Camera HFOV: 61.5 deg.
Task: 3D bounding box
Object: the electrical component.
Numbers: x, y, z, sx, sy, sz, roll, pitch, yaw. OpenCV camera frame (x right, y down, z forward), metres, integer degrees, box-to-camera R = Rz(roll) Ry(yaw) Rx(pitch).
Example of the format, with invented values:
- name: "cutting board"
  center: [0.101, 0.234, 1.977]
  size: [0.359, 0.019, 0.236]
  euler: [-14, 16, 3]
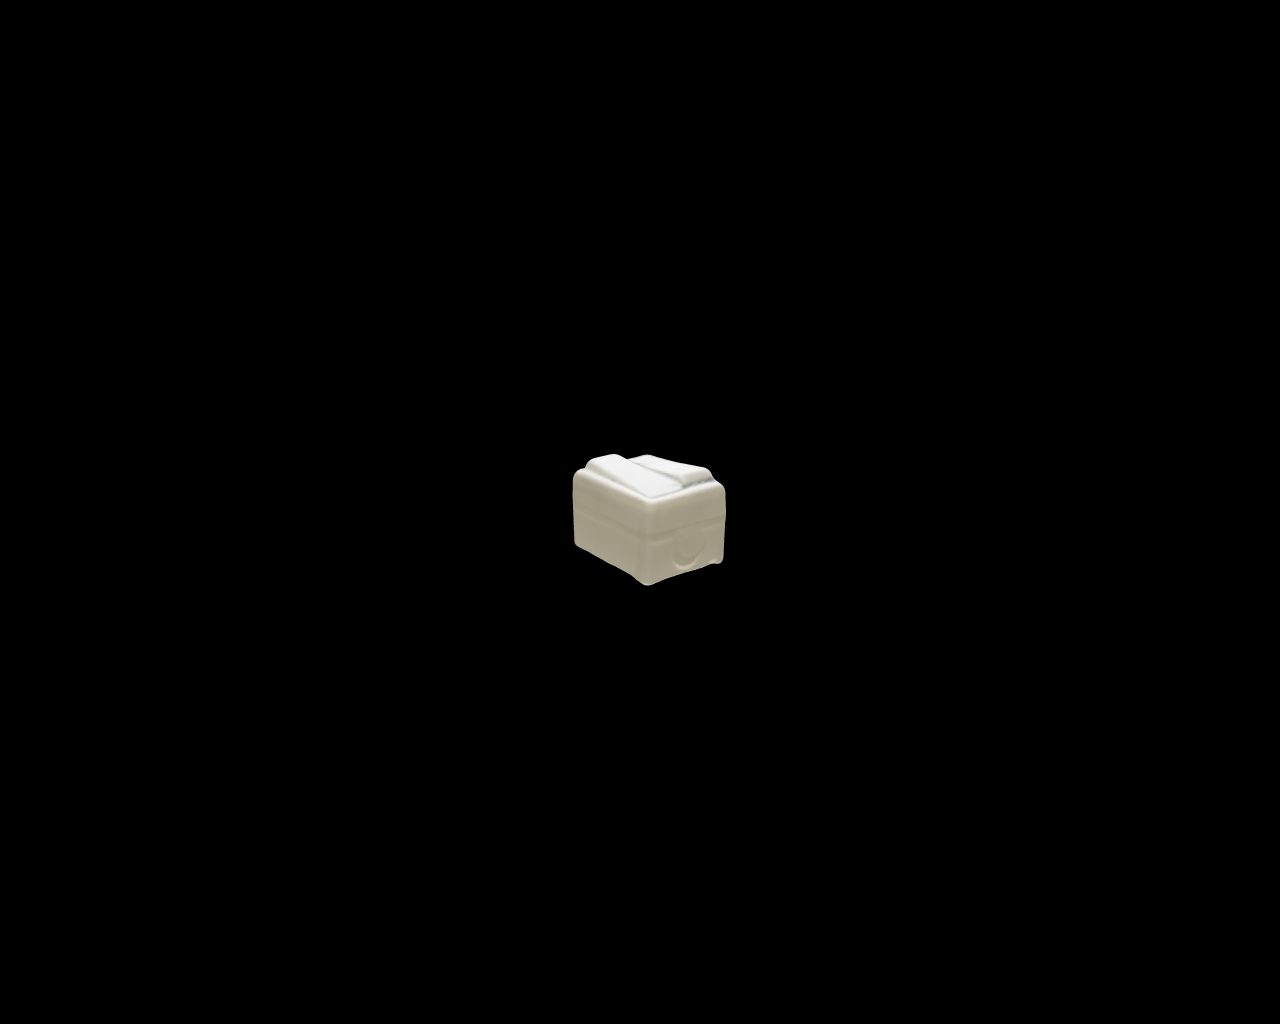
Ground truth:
- name: "electrical component"
  center: [0.001, -0.003, 0.650]
  size: [0.062, 0.061, 0.096]
  euler: [-14, 24, -33]
